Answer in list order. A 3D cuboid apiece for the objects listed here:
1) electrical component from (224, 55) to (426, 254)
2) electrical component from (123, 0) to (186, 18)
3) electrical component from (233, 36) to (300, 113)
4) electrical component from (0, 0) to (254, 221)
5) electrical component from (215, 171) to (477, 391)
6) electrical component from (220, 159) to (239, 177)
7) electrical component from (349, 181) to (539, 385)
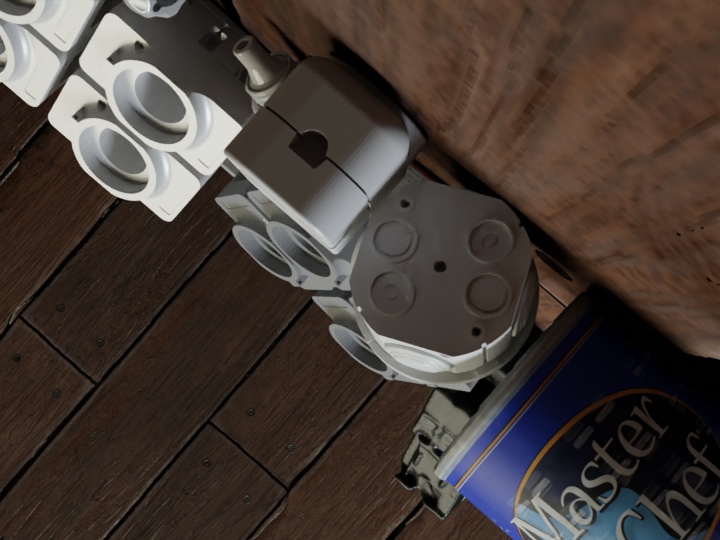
[{"bbox_3d":[-0.012,-0.048,0.443,0.054,0.059,0.095,41,179,3],"label":"electrical component"},{"bbox_3d":[-0.106,-0.145,0.501,0.061,0.035,0.035,43,180,26],"label":"electrical component"},{"bbox_3d":[-0.037,-0.084,0.500,0.035,0.035,0.061,40,175,48],"label":"electrical component"},{"bbox_3d":[-0.143,-0.121,0.576,0.186,0.060,0.105,41,139,-9],"label":"electrical component"},{"bbox_3d":[0.000,0.000,0.705,0.186,0.060,0.105,46,159,-20],"label":"electrical component"},{"bbox_3d":[-0.103,-0.113,0.932,0.113,0.057,0.078,40,179,27],"label":"electrical component"},{"bbox_3d":[0.035,0.005,0.448,0.080,0.080,0.051,41,173,15],"label":"electrical component"}]
